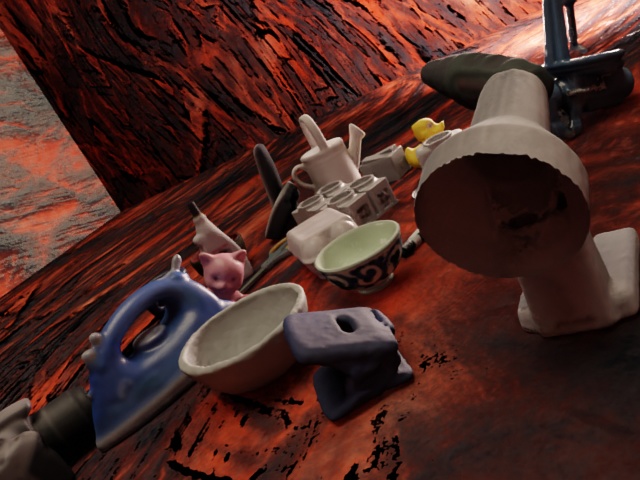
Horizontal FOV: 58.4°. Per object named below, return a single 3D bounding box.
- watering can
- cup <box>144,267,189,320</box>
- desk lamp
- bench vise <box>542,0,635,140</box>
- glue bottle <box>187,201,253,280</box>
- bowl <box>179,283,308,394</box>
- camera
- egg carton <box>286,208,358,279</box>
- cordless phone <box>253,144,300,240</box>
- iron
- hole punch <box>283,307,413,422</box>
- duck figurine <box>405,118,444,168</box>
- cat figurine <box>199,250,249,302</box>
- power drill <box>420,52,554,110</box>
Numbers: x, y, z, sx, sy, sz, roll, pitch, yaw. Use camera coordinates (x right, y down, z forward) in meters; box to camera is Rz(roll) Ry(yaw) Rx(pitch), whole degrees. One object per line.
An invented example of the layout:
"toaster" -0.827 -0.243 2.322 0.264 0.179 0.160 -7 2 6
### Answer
"watering can" 0.016 -0.184 1.225 0.173 0.194 0.100 -36 19 -24
"cup" -0.245 0.110 0.952 0.091 0.095 0.117 -26 17 8
"desk lamp" 0.176 -0.024 0.474 0.117 0.214 0.203 -16 21 35
"bench vise" 0.379 -0.277 0.880 0.208 0.220 0.121 -38 19 -27
"glue bottle" -0.192 0.007 1.035 0.078 0.173 0.037 -37 19 -26
"bowl" -0.076 0.126 0.674 0.167 0.075 0.167 -26 17 9
"camera" -0.343 0.243 0.709 0.137 0.101 0.142 -36 19 -24
"egg carton" 0.008 0.003 0.908 0.107 0.069 0.150 -31 17 -10
"cordless phone" -0.103 -0.104 1.194 0.094 0.185 0.147 -25 17 11
"iron" -0.233 0.138 0.773 0.118 0.142 0.259 -13 23 41
"hole punch" 0.024 0.101 0.560 0.101 0.091 0.108 -30 17 -4
"duck figurine" 0.213 -0.200 1.147 0.104 0.086 0.077 -20 19 25
"cat figurine" -0.164 0.069 0.905 0.127 0.118 0.067 -22 18 21
"power drill" 0.236 -0.160 0.783 0.076 0.209 0.229 -33 17 -13
